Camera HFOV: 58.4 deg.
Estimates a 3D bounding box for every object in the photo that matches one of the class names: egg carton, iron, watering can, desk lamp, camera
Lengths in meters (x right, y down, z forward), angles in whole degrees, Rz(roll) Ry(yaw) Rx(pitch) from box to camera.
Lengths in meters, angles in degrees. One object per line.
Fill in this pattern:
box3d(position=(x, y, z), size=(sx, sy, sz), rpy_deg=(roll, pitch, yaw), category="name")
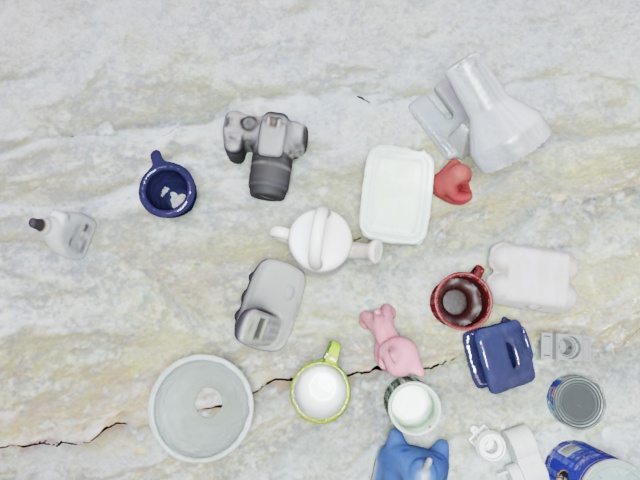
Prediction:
box3d(position=(0.351, 0.064, 0.952), size=(0.150, 0.069, 0.107), rpy_deg=(7, 82, 1), category="egg carton")
box3d(position=(0.132, 0.430, 0.863), size=(0.118, 0.141, 0.258), rpy_deg=(11, 82, 2), category="iron")
box3d(position=(0.009, 0.001, 0.898), size=(0.173, 0.194, 0.101), rpy_deg=(-10, 82, -1), category="watering can")
box3d(position=(0.248, -0.196, 0.916), size=(0.118, 0.213, 0.203), rpy_deg=(-36, 83, -5), category="desk lamp")
box3d(position=(-0.097, -0.141, 0.965), size=(0.143, 0.101, 0.137), rpy_deg=(7, 82, 1), category="camera")

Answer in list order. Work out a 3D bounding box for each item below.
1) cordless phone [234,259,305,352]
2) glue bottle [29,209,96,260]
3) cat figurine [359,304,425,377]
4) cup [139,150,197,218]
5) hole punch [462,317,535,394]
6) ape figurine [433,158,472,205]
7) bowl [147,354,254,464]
box3d(position=(-0.083, 0.099, 0.889), size=(0.094, 0.185, 0.148), rpy_deg=(15, 82, 3), category="cordless phone")
box3d(position=(-0.414, -0.015, 0.911), size=(0.037, 0.173, 0.078), rpy_deg=(19, 82, 3), category="glue bottle")
box3d(position=(0.114, 0.165, 0.913), size=(0.067, 0.118, 0.128), rpy_deg=(-24, 82, -3), category="cat figurine")
box3d(position=(-0.250, -0.087, 0.961), size=(0.091, 0.095, 0.118), rpy_deg=(-21, 82, -3), category="cup")
box3d(position=(0.294, 0.184, 0.924), size=(0.101, 0.091, 0.109), rpy_deg=(-14, 82, -2), category="hole punch")
box3d(position=(0.229, -0.102, 0.964), size=(0.076, 0.092, 0.078), rpy_deg=(4, 82, 1), category="ape figurine")
box3d(position=(-0.185, 0.266, 0.921), size=(0.167, 0.075, 0.167), rpy_deg=(0, 82, 0), category="bowl")
